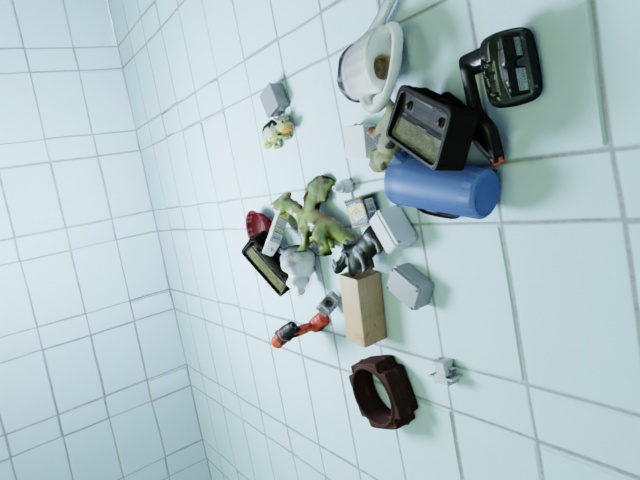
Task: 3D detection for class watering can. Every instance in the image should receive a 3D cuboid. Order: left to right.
[{"bbox_3d":[0.135,-0.472,1.256,0.104,0.349,0.224,8,-4,-26],"label":"watering can"}]

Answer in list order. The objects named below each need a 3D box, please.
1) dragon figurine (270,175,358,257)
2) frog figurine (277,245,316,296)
[{"bbox_3d":[0.005,-0.081,1.603,0.410,0.241,0.123,3,9,38],"label":"dragon figurine"},{"bbox_3d":[-0.072,0.101,1.731,0.121,0.162,0.136,-24,-29,28],"label":"frog figurine"}]
